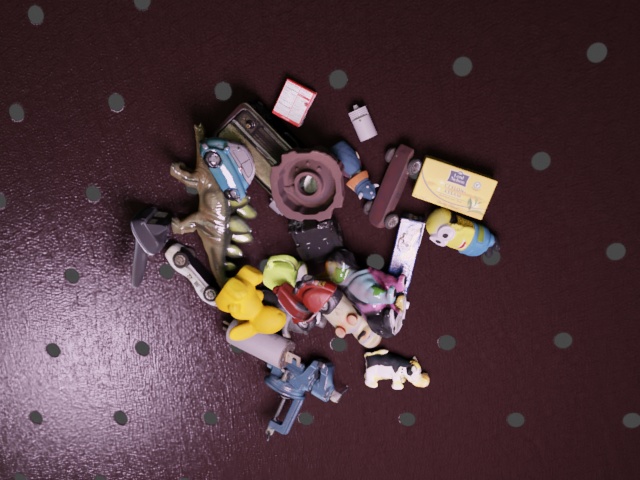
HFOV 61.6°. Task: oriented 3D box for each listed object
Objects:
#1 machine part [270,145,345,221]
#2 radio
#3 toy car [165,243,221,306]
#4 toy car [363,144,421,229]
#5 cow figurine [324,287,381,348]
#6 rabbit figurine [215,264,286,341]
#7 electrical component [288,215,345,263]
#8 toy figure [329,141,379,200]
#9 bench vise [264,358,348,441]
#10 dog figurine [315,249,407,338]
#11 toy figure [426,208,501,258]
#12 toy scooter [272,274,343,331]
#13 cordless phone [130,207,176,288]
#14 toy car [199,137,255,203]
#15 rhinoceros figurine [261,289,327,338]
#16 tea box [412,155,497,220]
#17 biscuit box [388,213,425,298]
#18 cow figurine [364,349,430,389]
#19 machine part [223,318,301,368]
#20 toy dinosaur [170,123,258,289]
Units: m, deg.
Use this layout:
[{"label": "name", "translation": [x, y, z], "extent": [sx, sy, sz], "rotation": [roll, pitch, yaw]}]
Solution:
[{"label": "machine part", "translation": [-0.026, -0.126, 1.205], "extent": [0.179, 0.056, 0.179], "rotation": [4, 114, 10]}, {"label": "radio", "translation": [-0.126, -0.213, 1.265], "extent": [0.229, 0.073, 0.131], "rotation": [44, 118, -7]}, {"label": "toy car", "translation": [-0.317, 0.091, 1.390], "extent": [0.056, 0.073, 0.201], "rotation": [-39, 96, 13]}, {"label": "toy car", "translation": [0.171, -0.122, 1.254], "extent": [0.089, 0.053, 0.202], "rotation": [37, 112, 43]}, {"label": "cow figurine", "translation": [0.072, 0.194, 1.344], "extent": [0.195, 0.127, 0.085], "rotation": [42, 107, 11]}, {"label": "rabbit figurine", "translation": [-0.168, 0.173, 1.303], "extent": [0.173, 0.122, 0.162], "rotation": [34, 111, -1]}, {"label": "electrical component", "translation": [-0.003, -0.004, 1.298], "extent": [0.115, 0.058, 0.134], "rotation": [-14, 134, 15]}, {"label": "toy figure", "translation": [0.080, -0.160, 1.260], "extent": [0.064, 0.058, 0.154], "rotation": [-32, 89, 11]}, {"label": "bench vise", "translation": [-0.063, 0.409, 1.403], "extent": [0.224, 0.129, 0.240], "rotation": [25, 90, 9]}, {"label": "dog figurine", "translation": [0.091, 0.122, 1.273], "extent": [0.219, 0.108, 0.191], "rotation": [14, 120, 28]}, {"label": "toy figure", "translation": [0.328, -0.014, 1.247], "extent": [0.180, 0.089, 0.082], "rotation": [16, 120, -19]}, {"label": "toy scooter", "translation": [-0.038, 0.133, 1.250], "extent": [0.135, 0.075, 0.184], "rotation": [40, 135, -2]}, {"label": "cordless phone", "translation": [-0.432, 0.020, 1.351], "extent": [0.089, 0.147, 0.184], "rotation": [14, 107, -7]}, {"label": "toy car", "translation": [-0.199, -0.169, 1.210], "extent": [0.103, 0.109, 0.161], "rotation": [-32, 108, -5]}, {"label": "rhinoceros figurine", "translation": [-0.076, 0.187, 1.384], "extent": [0.190, 0.073, 0.112], "rotation": [20, 97, 5]}, {"label": "tea box", "translation": [0.306, -0.123, 1.236], "extent": [0.170, 0.068, 0.098], "rotation": [18, 108, 5]}, {"label": "biscuit box", "translation": [0.203, 0.040, 1.300], "extent": [0.059, 0.063, 0.202], "rotation": [13, 107, 7]}, {"label": "cow figurine", "translation": [0.197, 0.328, 1.380], "extent": [0.167, 0.068, 0.098], "rotation": [1, 100, 8]}, {"label": "machine part", "translation": [-0.154, 0.262, 1.384], "extent": [0.243, 0.079, 0.079], "rotation": [21, 109, 24]}, {"label": "toy dinosaur", "translation": [-0.260, -0.051, 1.329], "extent": [0.199, 0.105, 0.470], "rotation": [1, 110, 5]}]
